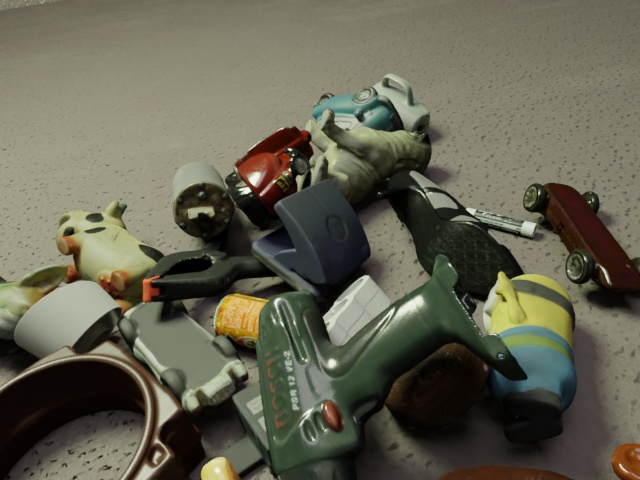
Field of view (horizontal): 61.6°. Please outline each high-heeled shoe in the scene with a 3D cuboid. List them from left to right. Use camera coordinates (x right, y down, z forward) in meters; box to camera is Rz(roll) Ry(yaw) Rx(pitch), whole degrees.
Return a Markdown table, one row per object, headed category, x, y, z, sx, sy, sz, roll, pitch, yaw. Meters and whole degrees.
| category | x | y | z | sx | sy | sz | roll | pitch | yaw |
| --- | --- | --- | --- | --- | --- | --- | --- | --- | --- |
| high-heeled shoe | 0.175 | -0.010 | 0.691 | 0.249 | 0.086 | 0.145 | 42 | 27 | 25 |

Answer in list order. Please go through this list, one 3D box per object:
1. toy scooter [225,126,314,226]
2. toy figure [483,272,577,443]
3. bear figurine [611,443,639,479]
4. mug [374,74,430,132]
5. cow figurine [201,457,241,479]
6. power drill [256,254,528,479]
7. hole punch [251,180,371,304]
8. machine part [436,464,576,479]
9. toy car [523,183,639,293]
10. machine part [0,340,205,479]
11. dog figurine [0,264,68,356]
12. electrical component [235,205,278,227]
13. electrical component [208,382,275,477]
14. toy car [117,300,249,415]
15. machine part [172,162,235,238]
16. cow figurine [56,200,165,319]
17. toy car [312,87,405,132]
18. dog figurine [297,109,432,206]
| category | x | y | z | sx | sy | sz | roll | pitch | yaw |
| --- | --- | --- | --- | --- | --- | --- | --- | --- | --- |
| toy scooter | -0.057 | -0.093 | 0.697 | 0.135 | 0.075 | 0.184 | -37 | 23 | -1 |
| toy figure | 0.201 | 0.105 | 0.509 | 0.089 | 0.082 | 0.180 | 18 | 34 | 2 |
| bear figurine | 0.288 | 0.202 | 0.335 | 0.120 | 0.131 | 0.196 | 9 | 43 | -7 |
| mug | 0.137 | -0.224 | 0.922 | 0.081 | 0.109 | 0.107 | -32 | 57 | -34 |
| cow figurine | -0.084 | 0.249 | 0.393 | 0.098 | 0.068 | 0.167 | -22 | 39 | -7 |
| power drill | 0.050 | 0.122 | 0.419 | 0.207 | 0.086 | 0.232 | -35 | 55 | 15 |
| hole punch | -0.001 | -0.002 | 0.639 | 0.116 | 0.092 | 0.142 | 38 | 35 | 15 |
| machine part | 0.140 | 0.242 | 0.364 | 0.179 | 0.055 | 0.179 | -6 | 37 | 5 |
| toy car | 0.314 | -0.003 | 0.644 | 0.089 | 0.053 | 0.202 | 9 | 38 | -11 |
| machine part | -0.223 | 0.196 | 0.467 | 0.201 | 0.087 | 0.201 | 26 | 48 | 36 |
| dog figurine | -0.403 | 0.068 | 0.652 | 0.219 | 0.108 | 0.192 | -10 | 35 | -8 |
| electrical component | -0.084 | -0.059 | 0.795 | 0.078 | 0.045 | 0.102 | -10 | 38 | 0 |
| electrical component | -0.049 | 0.172 | 0.496 | 0.119 | 0.047 | 0.075 | -24 | 40 | -21 |
| toy car | -0.150 | 0.116 | 0.570 | 0.073 | 0.056 | 0.202 | -31 | 36 | -28 |
| machine part | -0.167 | -0.061 | 0.751 | 0.079 | 0.079 | 0.243 | -16 | 19 | -10 |
| cow figurine | -0.271 | 0.014 | 0.700 | 0.195 | 0.085 | 0.127 | 27 | 29 | 25 |
| toy car | 0.048 | -0.180 | 0.883 | 0.162 | 0.109 | 0.103 | 10 | 59 | 36 |
| dog figurine | 0.070 | -0.091 | 0.786 | 0.190 | 0.172 | 0.121 | 13 | 7 | -19 |
